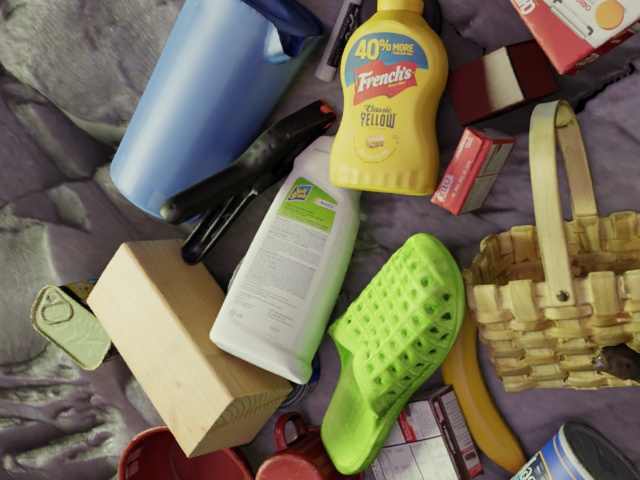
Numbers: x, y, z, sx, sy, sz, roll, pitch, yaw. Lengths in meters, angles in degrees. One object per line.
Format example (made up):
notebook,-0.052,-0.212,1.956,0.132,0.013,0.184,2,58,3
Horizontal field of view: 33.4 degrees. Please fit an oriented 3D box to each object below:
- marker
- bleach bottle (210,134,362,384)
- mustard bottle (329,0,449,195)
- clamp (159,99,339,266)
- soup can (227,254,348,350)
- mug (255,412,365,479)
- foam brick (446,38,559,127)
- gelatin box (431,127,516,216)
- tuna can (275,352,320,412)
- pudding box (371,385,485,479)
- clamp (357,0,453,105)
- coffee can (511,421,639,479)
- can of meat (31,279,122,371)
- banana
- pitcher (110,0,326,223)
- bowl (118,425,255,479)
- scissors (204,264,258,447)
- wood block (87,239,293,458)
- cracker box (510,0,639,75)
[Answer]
marker,0.025,-0.212,1.031,0.020,0.020,0.121,28,106,19
bleach bottle,-0.007,0.001,1.003,0.103,0.068,0.250,22,77,16
mustard bottle,0.064,-0.138,0.947,0.096,0.058,0.191,7,92,28
clamp,-0.069,-0.058,1.040,0.209,0.165,0.036,-40,79,-17
soup can,-0.032,0.057,1.060,0.102,0.068,0.068,29,107,18
mug,-0.016,0.229,1.066,0.093,0.081,0.117,-17,89,25
foam brick,0.160,-0.139,0.946,0.078,0.052,0.051,-20,90,50
gelatin box,0.138,-0.063,0.958,0.030,0.089,0.073,30,107,18
tuna can,-0.044,0.130,1.093,0.086,0.033,0.086,3,97,24
pudding box,0.092,0.195,1.020,0.114,0.039,0.090,-23,87,47
clamp,0.068,-0.174,0.996,0.120,0.039,0.171,-16,86,-1
coffee can,0.211,0.247,0.954,0.103,0.102,0.140,44,111,14
can of meat,-0.244,0.087,1.151,0.102,0.083,0.057,35,109,17
banana,0.148,0.125,1.004,0.070,0.037,0.198,-7,93,27
pitcher,-0.112,-0.146,1.051,0.145,0.149,0.243,34,112,1
bowl,-0.128,0.252,1.121,0.162,0.055,0.162,7,114,17
scissors,-0.099,0.133,1.128,0.096,0.016,0.202,15,102,21
wood block,-0.133,0.103,1.070,0.206,0.090,0.090,51,121,26
cracker box,0.253,-0.265,0.895,0.214,0.072,0.164,-35,80,24
